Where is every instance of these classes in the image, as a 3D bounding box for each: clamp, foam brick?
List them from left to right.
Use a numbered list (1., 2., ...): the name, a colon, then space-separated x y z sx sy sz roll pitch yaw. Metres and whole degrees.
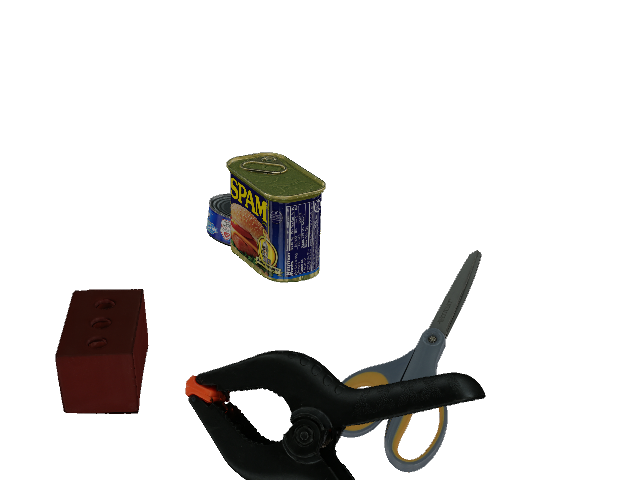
1. foam brick: -0.151 0.077 0.747 0.053 0.051 0.078 -1 32 -3
2. clamp: 0.000 0.120 0.599 0.172 0.120 0.039 9 -10 24

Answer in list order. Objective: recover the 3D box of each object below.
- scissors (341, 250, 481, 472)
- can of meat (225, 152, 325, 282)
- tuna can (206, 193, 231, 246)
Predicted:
1. scissors: 0.064 0.081 0.809 0.096 0.201 0.016 6 -39 10
2. can of meat: -0.040 -0.020 0.929 0.057 0.084 0.102 -13 29 -28
3. tuna can: -0.078 -0.020 1.132 0.086 0.034 0.086 8 20 -3
